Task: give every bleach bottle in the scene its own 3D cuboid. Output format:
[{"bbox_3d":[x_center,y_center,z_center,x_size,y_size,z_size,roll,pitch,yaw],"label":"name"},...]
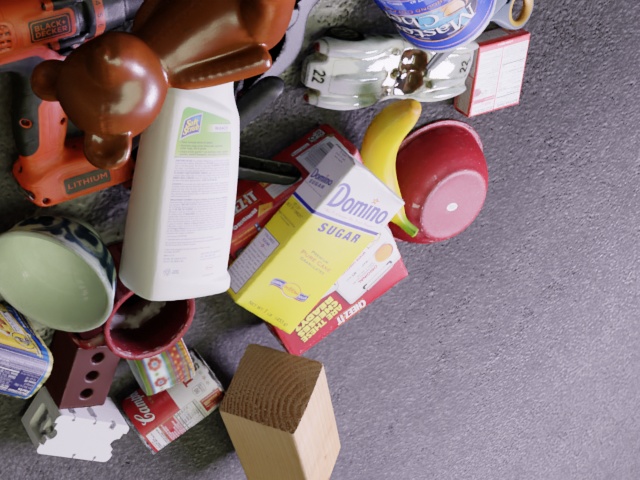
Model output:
[{"bbox_3d":[-0.108,-0.074,0.922,0.102,0.068,0.251,-7,117,-43],"label":"bleach bottle"}]

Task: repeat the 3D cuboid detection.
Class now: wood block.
[{"bbox_3d":[-0.040,0.214,1.210,0.206,0.091,0.090,79,30,-54],"label":"wood block"}]

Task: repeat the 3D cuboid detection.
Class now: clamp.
[{"bbox_3d":[-0.100,-0.089,0.980,0.171,0.039,0.120,-11,126,-14],"label":"clamp"},{"bbox_3d":[-0.044,-0.213,0.948,0.164,0.036,0.210,12,117,-52],"label":"clamp"}]

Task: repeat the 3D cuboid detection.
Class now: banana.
[{"bbox_3d":[0.073,-0.082,1.102,0.198,0.070,0.037,83,29,-52],"label":"banana"}]

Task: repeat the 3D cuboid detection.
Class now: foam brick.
[{"bbox_3d":[-0.236,0.120,1.059,0.052,0.051,0.078,1,122,-39],"label":"foam brick"}]

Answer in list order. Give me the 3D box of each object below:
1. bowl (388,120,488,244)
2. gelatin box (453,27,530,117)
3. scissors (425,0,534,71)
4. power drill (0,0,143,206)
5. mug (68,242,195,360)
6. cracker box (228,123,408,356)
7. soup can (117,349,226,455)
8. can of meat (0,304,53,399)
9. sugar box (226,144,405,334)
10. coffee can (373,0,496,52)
[{"bbox_3d":[0.135,-0.053,1.207,0.161,0.055,0.162,-20,133,-24],"label":"bowl"},{"bbox_3d":[0.186,-0.184,1.160,0.073,0.030,0.089,-19,132,-27],"label":"gelatin box"},{"bbox_3d":[0.169,-0.215,1.077,0.201,0.016,0.096,-57,142,-20],"label":"scissors"},{"bbox_3d":[-0.199,-0.131,0.886,0.184,0.057,0.188,-20,131,-25],"label":"power drill"},{"bbox_3d":[-0.189,0.061,1.025,0.117,0.082,0.093,-35,137,-11],"label":"mug"},{"bbox_3d":[-0.013,0.004,1.125,0.164,0.072,0.213,-36,138,-9],"label":"cracker box"},{"bbox_3d":[-0.158,0.174,1.150,0.102,0.069,0.068,-36,137,-10],"label":"soup can"},{"bbox_3d":[-0.298,0.092,0.952,0.057,0.102,0.083,-53,139,8],"label":"can of meat"},{"bbox_3d":[-0.007,0.001,1.036,0.176,0.048,0.093,-48,137,8],"label":"sugar box"},{"bbox_3d":[0.093,-0.239,0.954,0.103,0.103,0.140,-50,157,6],"label":"coffee can"}]
